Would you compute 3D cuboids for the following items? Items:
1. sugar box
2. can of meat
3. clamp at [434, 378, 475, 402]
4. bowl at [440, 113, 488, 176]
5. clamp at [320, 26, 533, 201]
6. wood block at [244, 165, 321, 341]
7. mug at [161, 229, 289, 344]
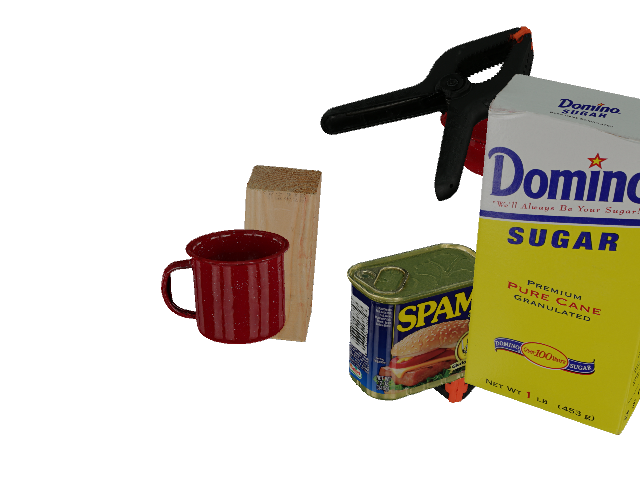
[{"bbox_3d":[0.128,0.010,0.547,0.093,0.176,0.048,16,39,24],"label":"sugar box"},{"bbox_3d":[0.069,0.057,0.756,0.101,0.084,0.058,-13,29,-27],"label":"can of meat"},{"bbox_3d":[0.130,0.095,1.034,0.120,0.039,0.171,-7,31,-7],"label":"clamp"},{"bbox_3d":[0.217,-0.110,1.254,0.162,0.055,0.162,5,23,-2],"label":"bowl"},{"bbox_3d":[0.126,-0.123,0.972,0.209,0.036,0.165,-34,48,-14],"label":"clamp"},{"bbox_3d":[-0.052,0.016,1.386,0.090,0.206,0.090,5,24,2],"label":"wood block"},{"bbox_3d":[-0.085,0.043,0.966,0.117,0.081,0.093,-3,19,-7],"label":"mug"}]
